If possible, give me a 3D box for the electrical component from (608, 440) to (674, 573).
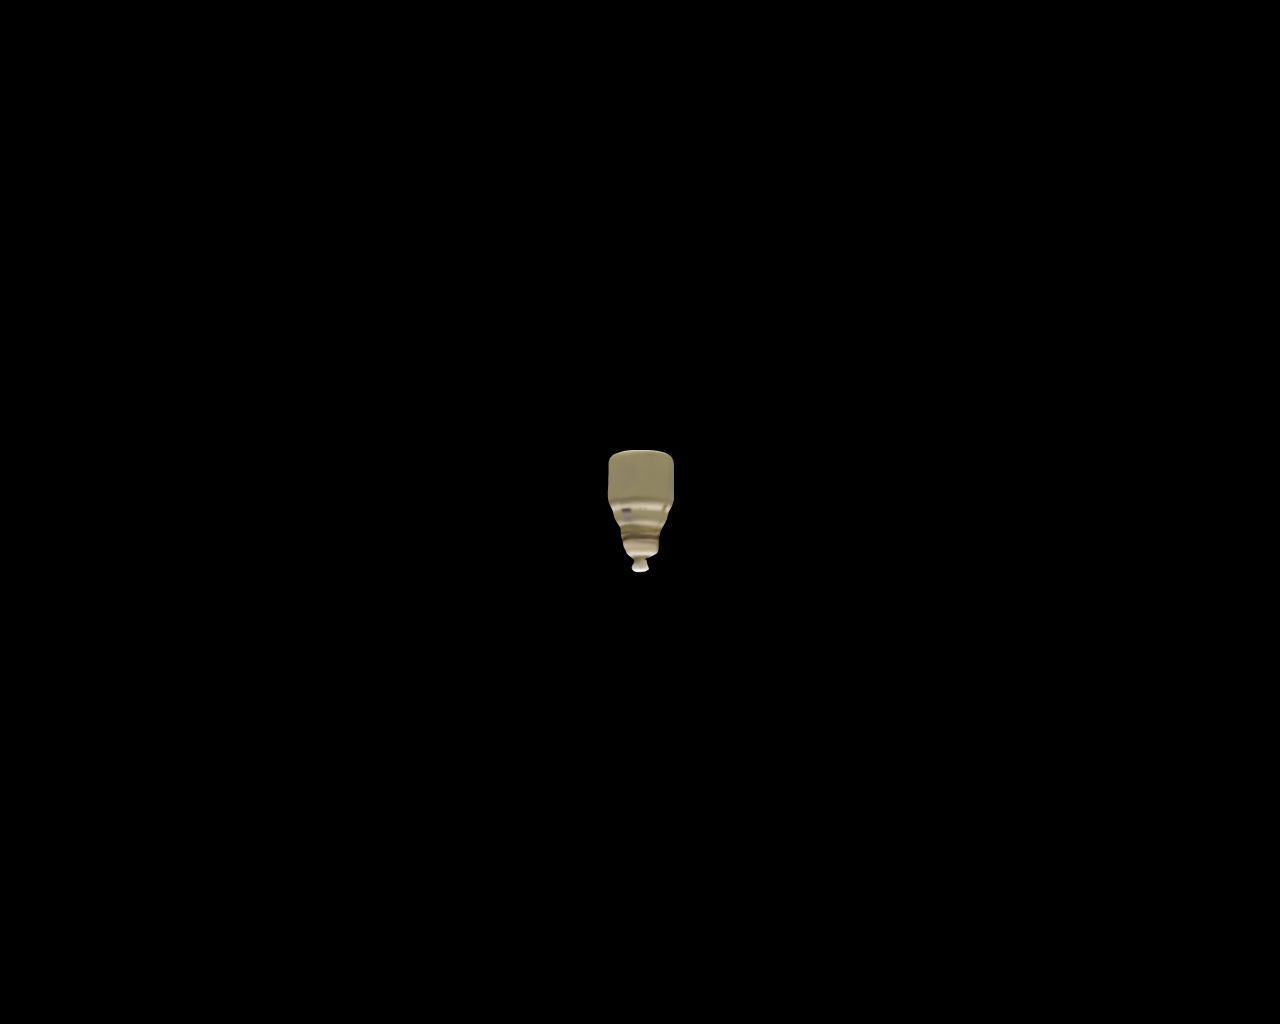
[{"bbox_3d":[0.001,-0.003,0.650,0.040,0.078,0.040,0,-7,0],"label":"electrical component"}]
